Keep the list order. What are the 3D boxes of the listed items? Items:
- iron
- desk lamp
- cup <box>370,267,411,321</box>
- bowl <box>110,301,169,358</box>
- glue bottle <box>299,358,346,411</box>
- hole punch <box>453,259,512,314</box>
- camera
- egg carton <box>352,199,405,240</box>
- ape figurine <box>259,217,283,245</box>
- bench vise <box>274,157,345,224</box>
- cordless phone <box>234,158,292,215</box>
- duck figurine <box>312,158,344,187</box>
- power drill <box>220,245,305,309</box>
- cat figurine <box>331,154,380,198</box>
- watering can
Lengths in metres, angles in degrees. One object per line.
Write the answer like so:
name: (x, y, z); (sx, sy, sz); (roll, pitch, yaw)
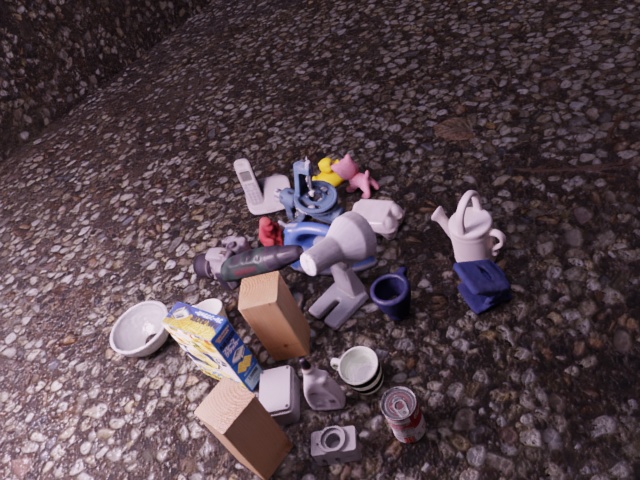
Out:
iron: (0.013, 0.005, 1.467); (0.257, 0.142, 0.119); (4, 49, 28)
desk lamp: (0.045, 0.065, 1.336); (0.117, 0.214, 0.203); (26, 62, 41)
cup: (0.174, 0.127, 1.302); (0.091, 0.095, 0.118); (12, 53, 34)
bowl: (-0.454, 0.244, 1.491); (0.167, 0.075, 0.167); (-13, 43, 13)
glue bottle: (-0.006, 0.289, 1.160); (0.078, 0.173, 0.037); (-8, 44, 18)
hole punch: (0.357, 0.088, 1.260); (0.101, 0.091, 0.108); (-26, 42, -1)
camera: (-0.277, 0.053, 1.585); (0.136, 0.101, 0.143); (2, 48, 27)
egg carton: (0.146, -0.055, 1.522); (0.149, 0.070, 0.107); (5, 49, 29)
ape figurine: (-0.143, -0.025, 1.609); (0.075, 0.092, 0.078); (13, 54, 35)
bench vise: (-0.052, -0.129, 1.576); (0.207, 0.220, 0.121); (-5, 45, 21)
cordless phone: (-0.167, -0.169, 1.698); (0.147, 0.185, 0.094); (-13, 43, 13)
duck figurine: (0.021, -0.206, 1.723); (0.104, 0.086, 0.077); (-22, 42, 3)
power drill: (-0.116, 0.094, 1.386); (0.229, 0.209, 0.075); (-6, 45, 20)
cat figurine: (0.099, -0.191, 1.647); (0.127, 0.118, 0.067); (22, 59, 39)
watering can: (0.338, -0.030, 1.312); (0.172, 0.194, 0.101); (0, 47, 25)
